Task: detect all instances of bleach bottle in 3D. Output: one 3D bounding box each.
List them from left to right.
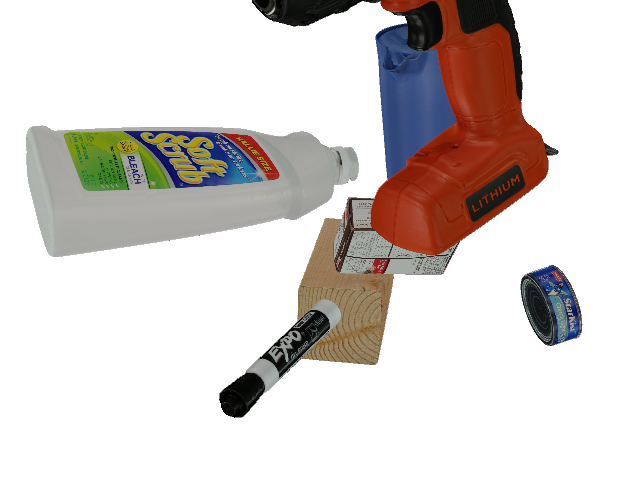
[{"bbox_3d":[-0.093,-0.051,0.829,0.250,0.103,0.068,-9,-41,-21],"label":"bleach bottle"}]

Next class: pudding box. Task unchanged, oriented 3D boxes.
[{"bbox_3d":[0.074,-0.003,1.023,0.113,0.039,0.090,0,-30,-10],"label":"pudding box"}]

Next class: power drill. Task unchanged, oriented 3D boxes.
[{"bbox_3d":[0.052,-0.089,0.520,0.184,0.187,0.057,-32,41,-28],"label":"power drill"}]

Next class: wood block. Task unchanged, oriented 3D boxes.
[{"bbox_3d":[0.034,0.053,1.231,0.091,0.090,0.206,4,23,7],"label":"wood block"}]

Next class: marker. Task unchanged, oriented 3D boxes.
[{"bbox_3d":[-0.023,0.069,0.634,0.020,0.020,0.120,0,23,31],"label":"marker"}]

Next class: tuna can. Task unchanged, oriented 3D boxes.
[{"bbox_3d":[0.254,0.073,1.183,0.033,0.086,0.086,-17,3,-8],"label":"tuna can"}]

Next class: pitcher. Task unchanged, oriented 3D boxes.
[{"bbox_3d":[0.141,-0.132,1.253,0.149,0.243,0.145,-4,26,-3],"label":"pitcher"}]
